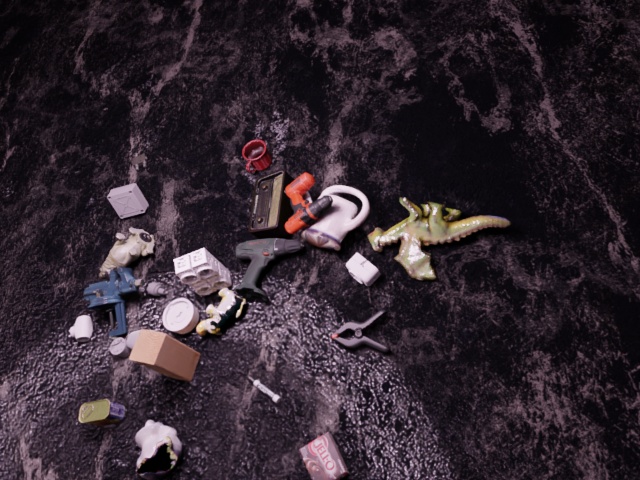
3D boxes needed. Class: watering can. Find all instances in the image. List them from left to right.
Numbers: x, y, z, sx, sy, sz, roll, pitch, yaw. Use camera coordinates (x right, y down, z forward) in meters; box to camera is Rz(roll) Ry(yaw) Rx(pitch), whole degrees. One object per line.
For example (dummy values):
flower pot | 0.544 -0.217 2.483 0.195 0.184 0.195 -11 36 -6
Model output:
watering can | 0.005 -0.085 1.685 0.349 0.102 0.227 14 69 40

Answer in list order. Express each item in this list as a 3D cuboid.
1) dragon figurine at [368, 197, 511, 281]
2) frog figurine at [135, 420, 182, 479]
dragon figurine | 0.333 0.005 1.540 0.412 0.121 0.244 14 84 27
frog figurine | -0.465 0.592 1.460 0.159 0.121 0.138 7 68 62
